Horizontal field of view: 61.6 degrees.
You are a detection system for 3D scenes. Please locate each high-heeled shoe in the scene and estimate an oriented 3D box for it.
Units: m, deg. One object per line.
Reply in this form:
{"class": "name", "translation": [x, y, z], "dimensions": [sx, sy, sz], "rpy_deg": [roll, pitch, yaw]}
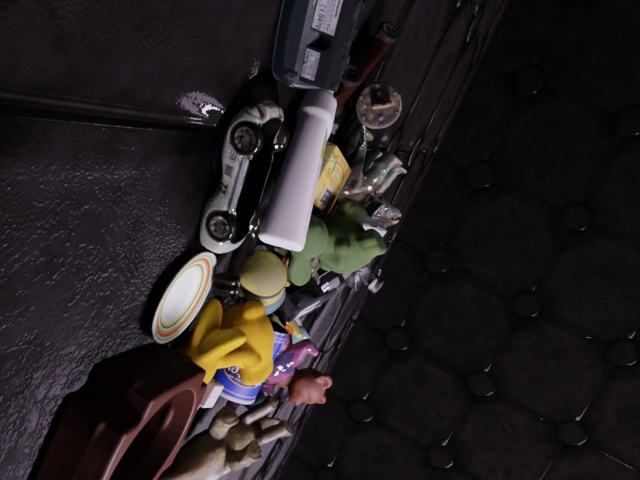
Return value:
{"class": "high-heeled shoe", "translation": [0.018, 0.087, 1.254], "dimensions": [0.145, 0.086, 0.248], "rpy_deg": [-33, 169, -32]}

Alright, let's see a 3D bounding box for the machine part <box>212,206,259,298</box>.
{"class": "machine part", "translation": [-0.115, 0.018, 0.774], "dimensions": [0.084, 0.039, 0.139], "rpy_deg": [115, -7, -50]}

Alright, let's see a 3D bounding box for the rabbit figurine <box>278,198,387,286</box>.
{"class": "rabbit figurine", "translation": [-0.002, -0.003, 0.902], "dimensions": [0.159, 0.121, 0.170], "rpy_deg": [-35, 152, 28]}

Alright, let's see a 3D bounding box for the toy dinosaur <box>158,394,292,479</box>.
{"class": "toy dinosaur", "translation": [-0.196, 0.384, 0.952], "dimensions": [0.198, 0.105, 0.471], "rpy_deg": [-39, 159, 17]}

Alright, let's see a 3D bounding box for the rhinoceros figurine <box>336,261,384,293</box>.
{"class": "rhinoceros figurine", "translation": [0.067, 0.057, 1.284], "dimensions": [0.112, 0.190, 0.073], "rpy_deg": [-49, 178, 27]}

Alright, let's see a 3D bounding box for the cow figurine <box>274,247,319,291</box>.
{"class": "cow figurine", "translation": [-0.037, 0.039, 1.056], "dimensions": [0.195, 0.086, 0.127], "rpy_deg": [-47, 164, -47]}

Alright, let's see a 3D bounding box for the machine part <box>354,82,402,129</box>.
{"class": "machine part", "translation": [0.101, -0.239, 0.968], "dimensions": [0.243, 0.079, 0.079], "rpy_deg": [-80, -166, -78]}

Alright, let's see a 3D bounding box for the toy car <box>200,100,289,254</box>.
{"class": "toy car", "translation": [-0.095, -0.075, 0.660], "dimensions": [0.073, 0.056, 0.201], "rpy_deg": [-26, 140, -60]}

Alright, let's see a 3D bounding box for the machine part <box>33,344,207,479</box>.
{"class": "machine part", "translation": [-0.239, 0.238, 0.658], "dimensions": [0.201, 0.087, 0.201], "rpy_deg": [-63, 167, 8]}

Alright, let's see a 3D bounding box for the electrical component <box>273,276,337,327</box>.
{"class": "electrical component", "translation": [-0.025, 0.107, 1.007], "dimensions": [0.119, 0.048, 0.074], "rpy_deg": [-28, 163, -37]}

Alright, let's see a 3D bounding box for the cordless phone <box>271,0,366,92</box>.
{"class": "cordless phone", "translation": [0.014, -0.275, 0.673], "dimensions": [0.184, 0.089, 0.146], "rpy_deg": [-65, 173, -53]}

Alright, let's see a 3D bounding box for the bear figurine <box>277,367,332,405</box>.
{"class": "bear figurine", "translation": [-0.082, 0.321, 1.196], "dimensions": [0.132, 0.196, 0.120], "rpy_deg": [-49, 164, -43]}

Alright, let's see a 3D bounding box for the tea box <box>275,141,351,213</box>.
{"class": "tea box", "translation": [-0.007, -0.109, 0.908], "dimensions": [0.098, 0.068, 0.169], "rpy_deg": [-63, 168, 1]}

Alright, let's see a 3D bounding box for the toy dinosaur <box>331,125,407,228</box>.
{"class": "toy dinosaur", "translation": [0.072, -0.116, 1.114], "dimensions": [0.192, 0.131, 0.404], "rpy_deg": [-52, 158, 6]}

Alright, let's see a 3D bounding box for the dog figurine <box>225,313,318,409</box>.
{"class": "dog figurine", "translation": [-0.122, 0.238, 1.080], "dimensions": [0.219, 0.191, 0.109], "rpy_deg": [-38, -155, -6]}

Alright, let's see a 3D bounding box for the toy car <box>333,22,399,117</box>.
{"class": "toy car", "translation": [0.060, -0.277, 0.866], "dimensions": [0.202, 0.053, 0.089], "rpy_deg": [-53, -175, -33]}

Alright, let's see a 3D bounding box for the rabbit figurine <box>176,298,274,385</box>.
{"class": "rabbit figurine", "translation": [-0.151, 0.169, 0.809], "dimensions": [0.173, 0.122, 0.162], "rpy_deg": [-26, 153, -38]}

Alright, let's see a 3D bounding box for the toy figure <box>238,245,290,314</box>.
{"class": "toy figure", "translation": [-0.093, 0.073, 0.889], "dimensions": [0.180, 0.089, 0.082], "rpy_deg": [90, 23, -59]}

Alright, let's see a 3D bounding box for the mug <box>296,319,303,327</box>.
{"class": "mug", "translation": [-0.074, 0.187, 1.222], "dimensions": [0.109, 0.081, 0.107], "rpy_deg": [-51, 155, -26]}
